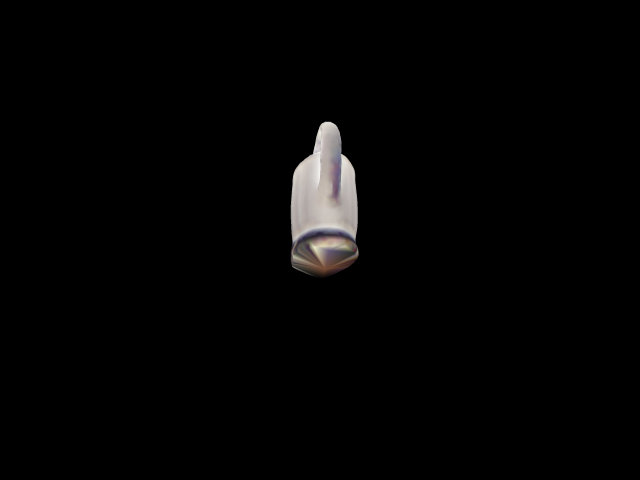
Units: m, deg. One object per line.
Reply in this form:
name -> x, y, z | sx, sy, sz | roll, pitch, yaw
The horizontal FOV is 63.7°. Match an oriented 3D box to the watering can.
watering can -> 0.003, -0.043, 0.850 | 0.104, 0.228, 0.341 | 2, -22, -5
